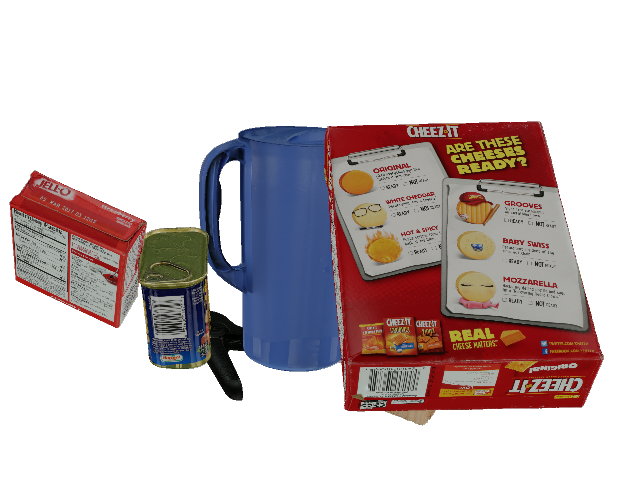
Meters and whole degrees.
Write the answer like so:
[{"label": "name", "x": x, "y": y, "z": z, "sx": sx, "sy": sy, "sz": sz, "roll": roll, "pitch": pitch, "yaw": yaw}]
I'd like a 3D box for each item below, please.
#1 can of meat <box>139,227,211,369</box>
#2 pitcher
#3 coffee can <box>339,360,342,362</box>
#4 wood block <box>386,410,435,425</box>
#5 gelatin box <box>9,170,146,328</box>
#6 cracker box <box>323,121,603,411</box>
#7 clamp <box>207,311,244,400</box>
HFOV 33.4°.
[{"label": "can of meat", "x": -0.120, "y": 0.048, "z": 0.898, "sx": 0.057, "sy": 0.084, "sz": 0.102, "roll": -3, "pitch": 26, "yaw": -4}, {"label": "pitcher", "x": -0.032, "y": 0.006, "z": 1.092, "sx": 0.149, "sy": 0.243, "sz": 0.144, "roll": 9, "pitch": 15, "yaw": 21}, {"label": "coffee can", "x": 0.037, "y": 0.088, "z": 1.516, "sx": 0.103, "sy": 0.140, "sz": 0.103, "roll": -1, "pitch": 21, "yaw": 0}, {"label": "wood block", "x": 0.112, "y": 0.090, "z": 1.211, "sx": 0.090, "sy": 0.206, "sz": 0.090, "roll": 18, "pitch": 24, "yaw": 20}, {"label": "gelatin box", "x": -0.145, "y": 0.006, "z": 0.637, "sx": 0.073, "sy": 0.030, "sz": 0.089, "roll": 24, "pitch": -36, "yaw": 3}, {"label": "cracker box", "x": 0.090, "y": 0.014, "z": 0.751, "sx": 0.164, "sy": 0.213, "sz": 0.072, "roll": -1, "pitch": -40, "yaw": -3}, {"label": "clamp", "x": -0.125, "y": 0.123, "z": 1.259, "sx": 0.210, "sy": 0.036, "sz": 0.164, "roll": 14, "pitch": 24, "yaw": 25}]
